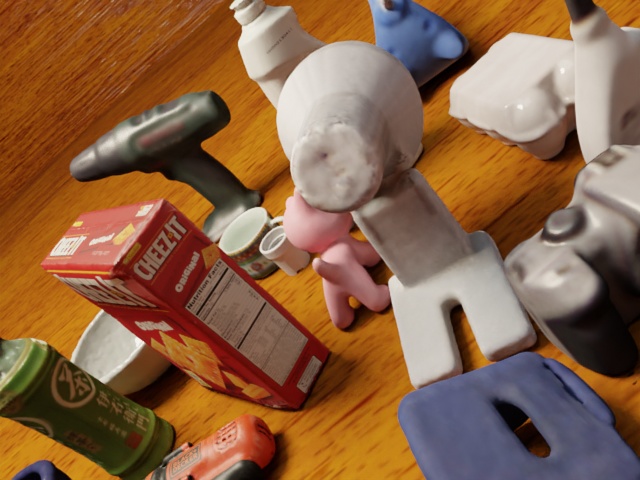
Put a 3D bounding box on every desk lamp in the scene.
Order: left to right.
[{"bbox_3d":[0.053,-0.033,0.435,0.118,0.214,0.203,-32,33,18],"label":"desk lamp"}]

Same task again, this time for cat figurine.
[{"bbox_3d":[0.005,0.002,0.541,0.067,0.118,0.127,-32,32,17],"label":"cat figurine"}]

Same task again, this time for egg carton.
[{"bbox_3d":[0.194,-0.139,0.545,0.107,0.070,0.150,-43,31,1],"label":"egg carton"}]

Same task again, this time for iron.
[{"bbox_3d":[0.101,-0.298,0.775,0.118,0.142,0.258,-33,32,16],"label":"iron"}]

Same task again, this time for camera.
[{"bbox_3d":[0.196,0.014,0.324,0.143,0.101,0.136,-40,31,5],"label":"camera"}]

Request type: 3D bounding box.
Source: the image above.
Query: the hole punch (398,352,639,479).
[{"bbox_3d":[0.109,0.113,0.312,0.101,0.091,0.108,-40,31,5],"label":"hole punch"}]

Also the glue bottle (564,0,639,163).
[{"bbox_3d":[0.203,-0.108,0.394,0.078,0.174,0.037,-41,31,3],"label":"glue bottle"}]

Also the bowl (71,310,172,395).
[{"bbox_3d":[-0.215,0.122,0.688,0.167,0.075,0.167,-29,34,22],"label":"bowl"}]

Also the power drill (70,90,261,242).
[{"bbox_3d":[-0.195,-0.092,0.797,0.229,0.209,0.075,-34,32,15],"label":"power drill"}]

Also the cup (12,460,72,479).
[{"bbox_3d":[-0.252,0.275,0.523,0.118,0.095,0.091,-52,32,-15],"label":"cup"}]
